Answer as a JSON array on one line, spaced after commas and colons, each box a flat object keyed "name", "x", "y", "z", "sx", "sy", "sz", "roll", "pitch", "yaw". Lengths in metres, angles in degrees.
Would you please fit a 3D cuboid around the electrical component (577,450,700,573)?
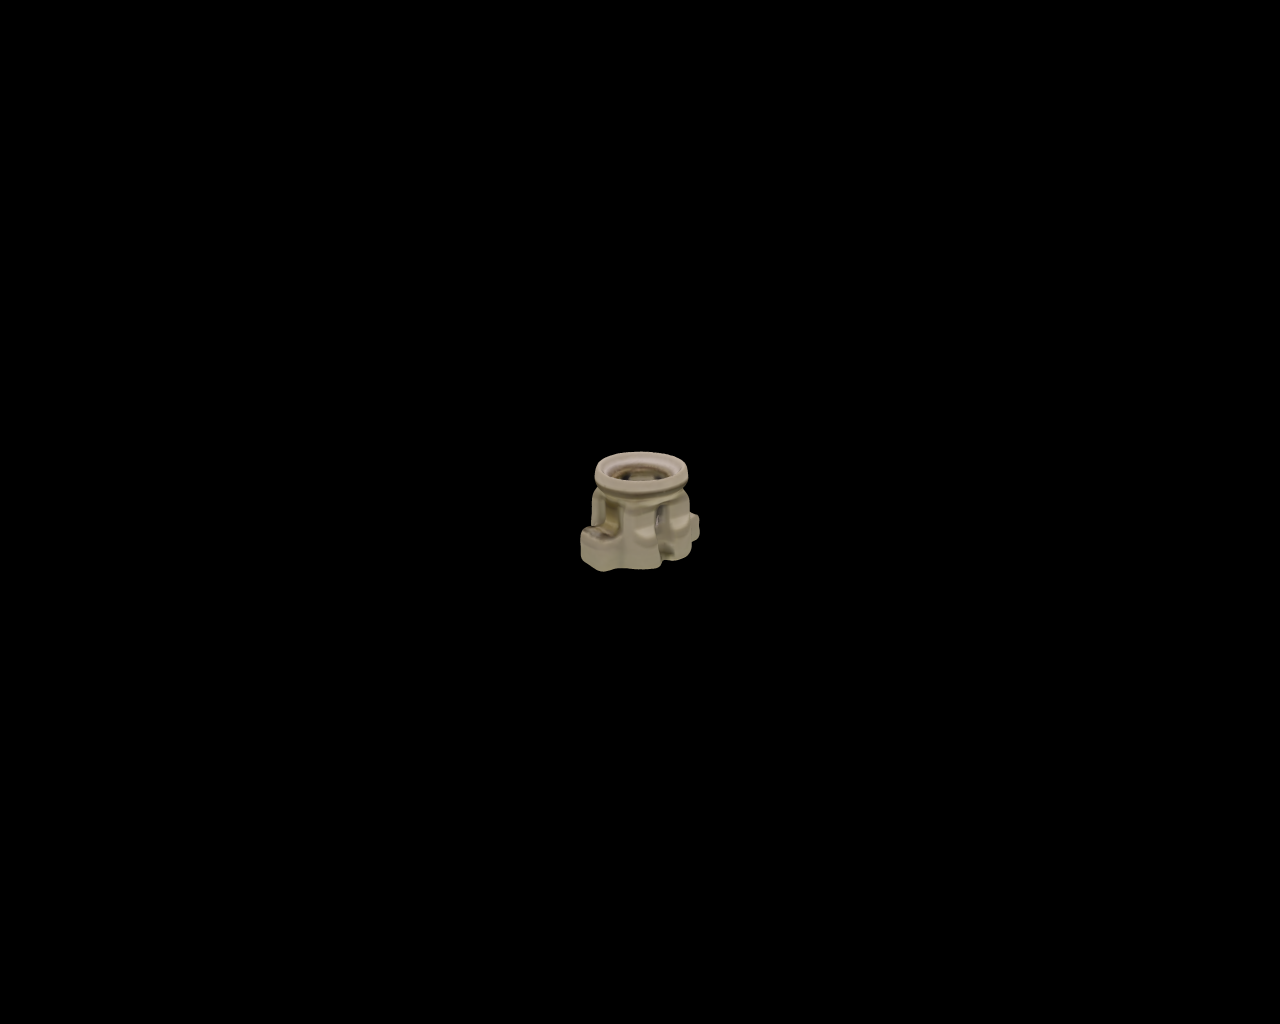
[{"name": "electrical component", "x": 0.001, "y": -0.003, "z": 0.650, "sx": 0.078, "sy": 0.056, "sz": 0.058, "roll": -16, "pitch": 27, "yaw": -34}]
